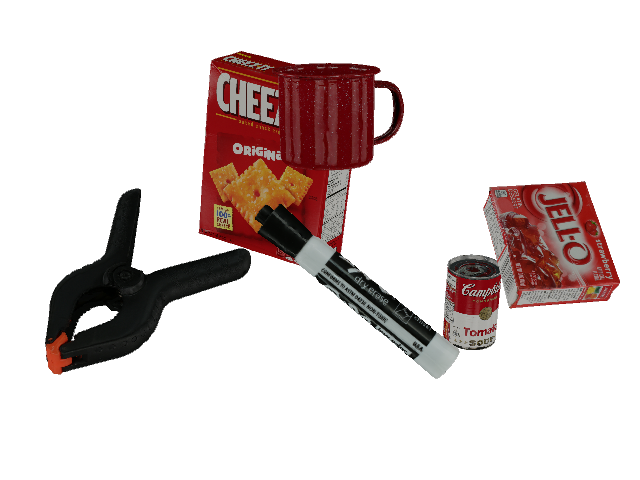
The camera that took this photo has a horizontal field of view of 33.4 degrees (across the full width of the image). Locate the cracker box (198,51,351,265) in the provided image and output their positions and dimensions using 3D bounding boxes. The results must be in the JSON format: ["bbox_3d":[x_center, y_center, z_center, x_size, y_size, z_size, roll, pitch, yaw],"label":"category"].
[{"bbox_3d":[-0.051,-0.090,1.214,0.164,0.214,0.072,18,26,24],"label":"cracker box"}]

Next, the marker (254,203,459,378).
[{"bbox_3d":[0.017,0.024,0.530,0.121,0.020,0.020,39,1,1],"label":"marker"}]

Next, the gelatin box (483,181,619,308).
[{"bbox_3d":[0.161,0.001,0.751,0.073,0.089,0.030,-3,-33,-8],"label":"gelatin box"}]

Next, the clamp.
[{"bbox_3d":[-0.149,0.028,0.795,0.120,0.039,0.171,32,49,27],"label":"clamp"}]

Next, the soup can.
[{"bbox_3d":[0.190,0.078,1.338,0.068,0.102,0.068,1,23,-1],"label":"soup can"}]

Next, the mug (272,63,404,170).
[{"bbox_3d":[0.017,-0.108,0.923,0.117,0.081,0.093,-6,16,-19],"label":"mug"}]
